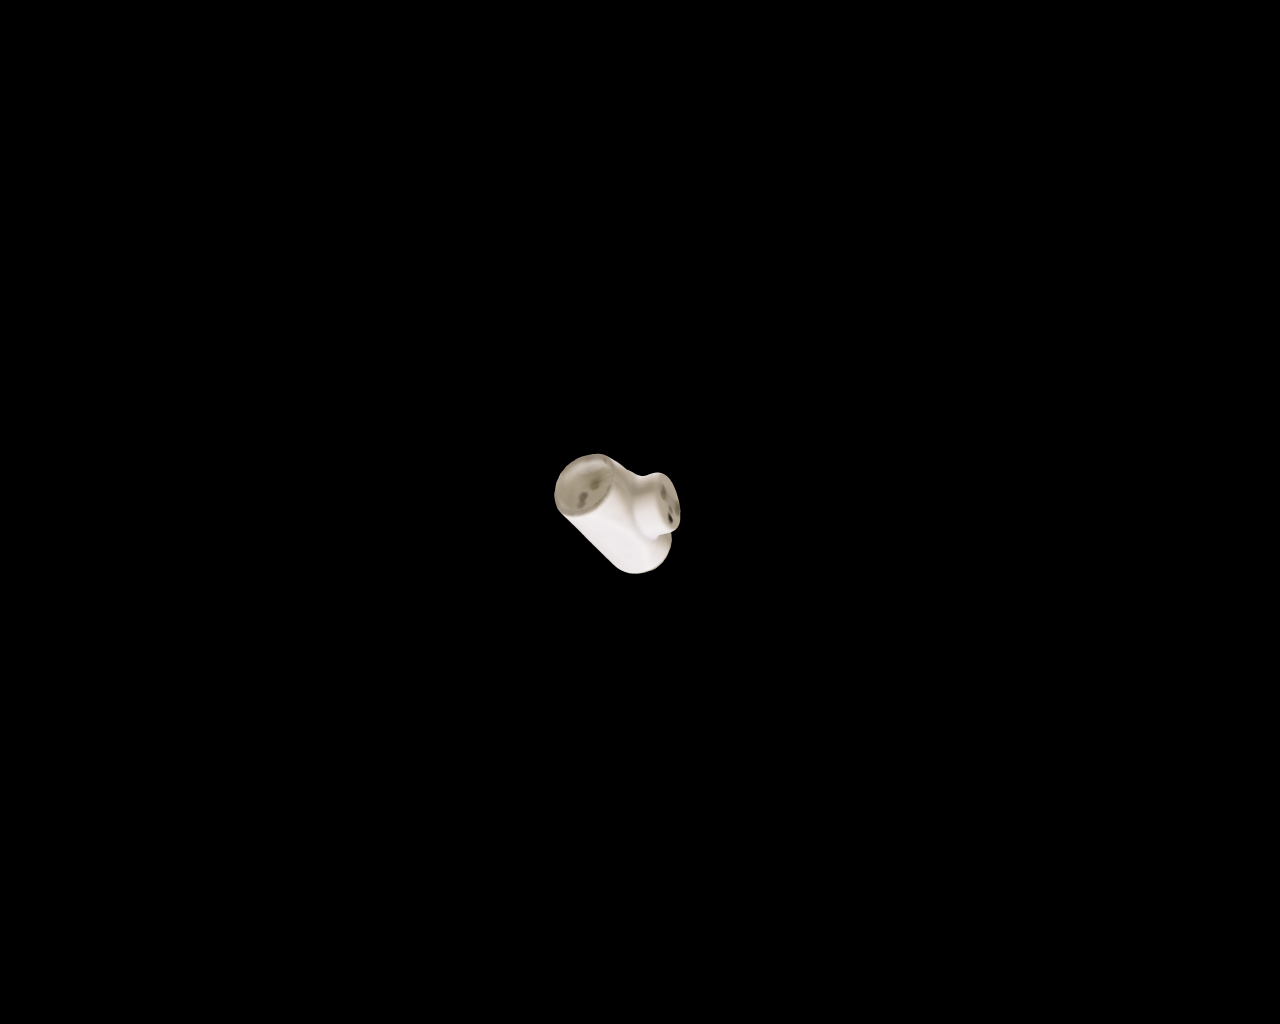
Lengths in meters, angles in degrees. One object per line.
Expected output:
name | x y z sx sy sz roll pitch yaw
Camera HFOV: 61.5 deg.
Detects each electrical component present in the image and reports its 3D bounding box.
electrical component | 0.001 -0.003 0.650 0.079 0.044 0.077 -16 -37 22
